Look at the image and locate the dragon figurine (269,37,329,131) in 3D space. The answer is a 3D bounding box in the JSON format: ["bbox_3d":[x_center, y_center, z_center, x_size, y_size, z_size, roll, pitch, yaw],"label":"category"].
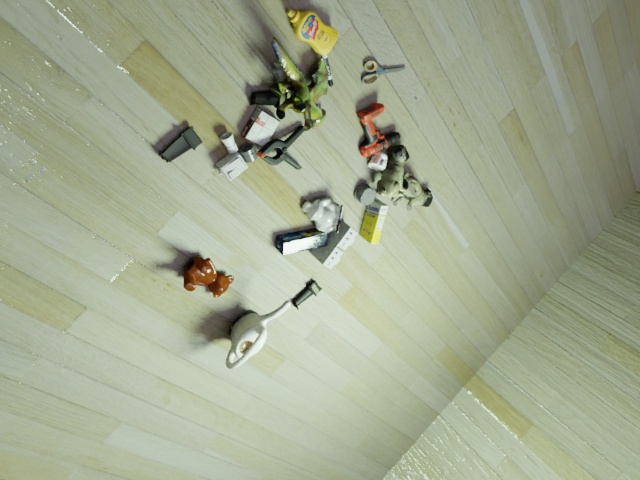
[{"bbox_3d":[-0.050,-0.525,1.719,0.122,0.400,0.248,15,50,24],"label":"dragon figurine"}]

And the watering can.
[{"bbox_3d":[-0.247,0.342,1.991,0.103,0.348,0.226,42,-2,-23],"label":"watering can"}]

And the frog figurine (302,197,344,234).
[{"bbox_3d":[0.006,-0.102,2.017,0.159,0.135,0.125,14,26,1],"label":"frog figurine"}]
